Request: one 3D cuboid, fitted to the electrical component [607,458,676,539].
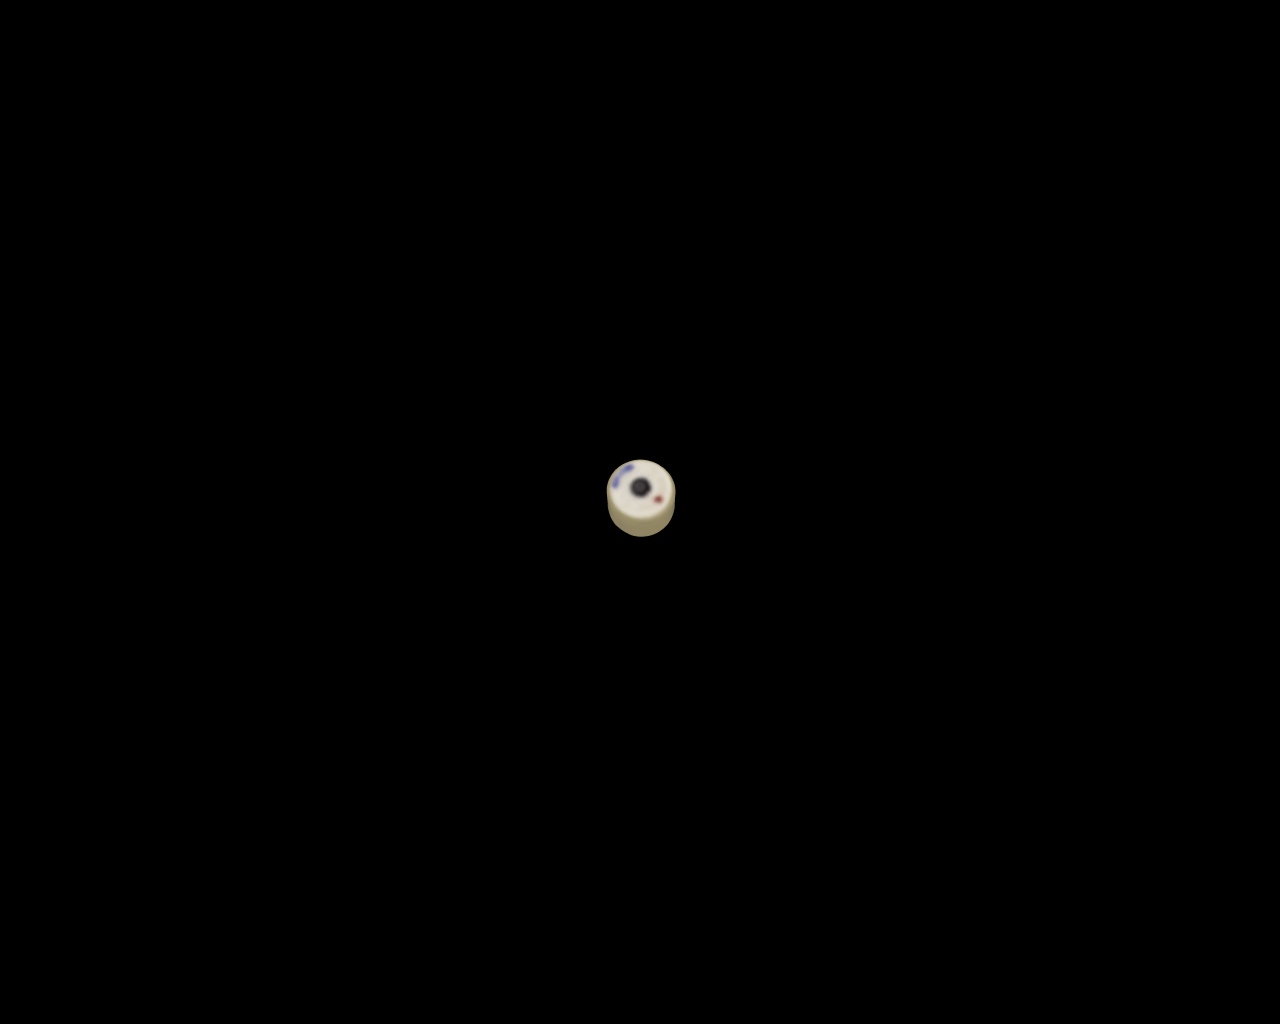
[{"bbox_3d":[0.001,-0.003,0.650,0.040,0.040,0.078,0,-20,0],"label":"electrical component"}]
